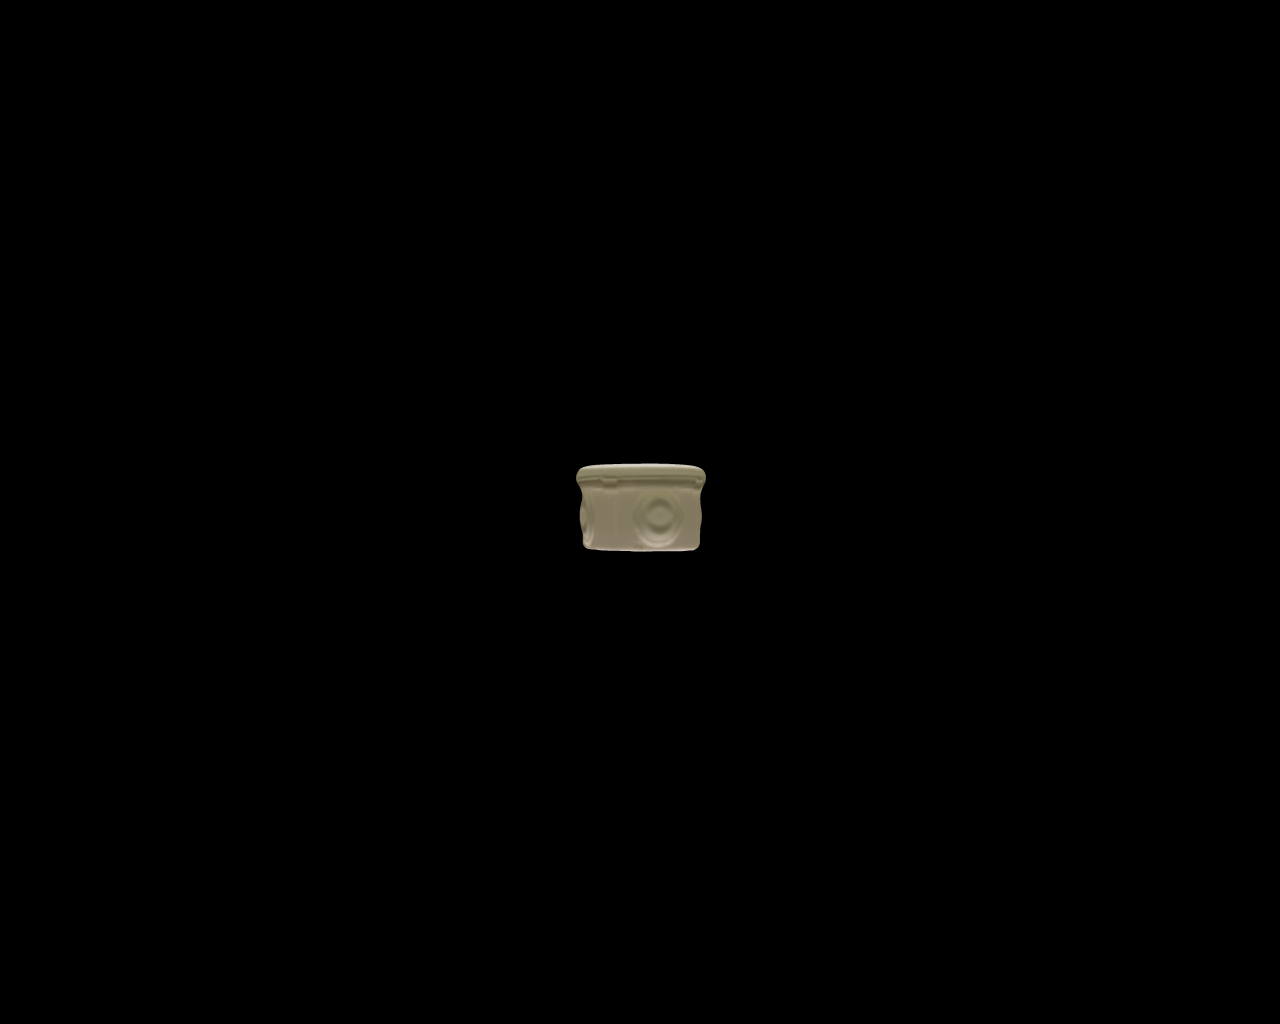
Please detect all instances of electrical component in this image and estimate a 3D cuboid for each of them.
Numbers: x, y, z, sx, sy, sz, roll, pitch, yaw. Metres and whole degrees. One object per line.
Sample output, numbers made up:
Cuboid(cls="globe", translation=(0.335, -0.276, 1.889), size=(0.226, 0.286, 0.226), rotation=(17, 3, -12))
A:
Cuboid(cls="electrical component", translation=(0.001, -0.003, 0.650), size=(0.080, 0.051, 0.080), rotation=(0, 0, 0))
